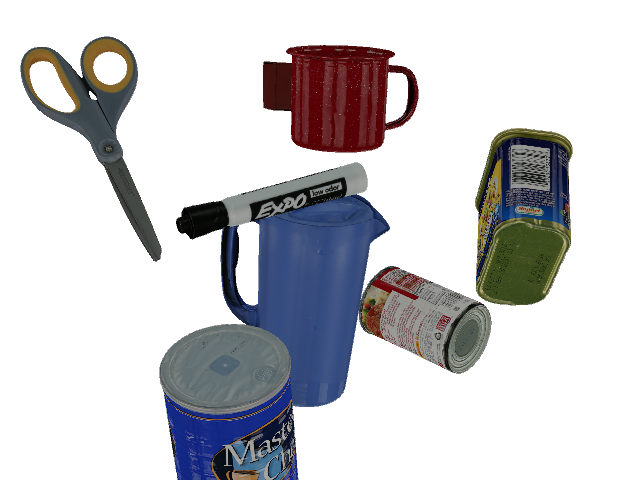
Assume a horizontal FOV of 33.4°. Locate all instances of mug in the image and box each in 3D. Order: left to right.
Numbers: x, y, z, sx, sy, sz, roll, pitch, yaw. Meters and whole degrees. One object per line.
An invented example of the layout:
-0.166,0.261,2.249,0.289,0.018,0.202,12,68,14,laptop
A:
0.028,-0.123,0.921,0.117,0.081,0.093,-2,17,-14,mug

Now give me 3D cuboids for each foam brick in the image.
-0.020,-0.167,1.163,0.078,0.051,0.053,0,11,-17,foam brick

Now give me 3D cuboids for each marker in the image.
-0.028,-0.024,0.631,0.121,0.020,0.020,-16,7,-24,marker

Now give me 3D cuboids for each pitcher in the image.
-0.024,0.064,1.237,0.149,0.243,0.144,24,28,38,pitcher

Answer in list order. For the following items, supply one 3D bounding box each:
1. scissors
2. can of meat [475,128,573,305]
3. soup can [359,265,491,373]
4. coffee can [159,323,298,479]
-0.148,-0.082,0.805,0.096,0.202,0.016,-36,-17,-22,scissors
0.143,-0.014,0.755,0.057,0.084,0.102,8,-37,1,can of meat
0.095,0.071,0.969,0.102,0.068,0.068,23,15,38,soup can
-0.071,0.154,0.867,0.103,0.140,0.103,-2,33,1,coffee can
